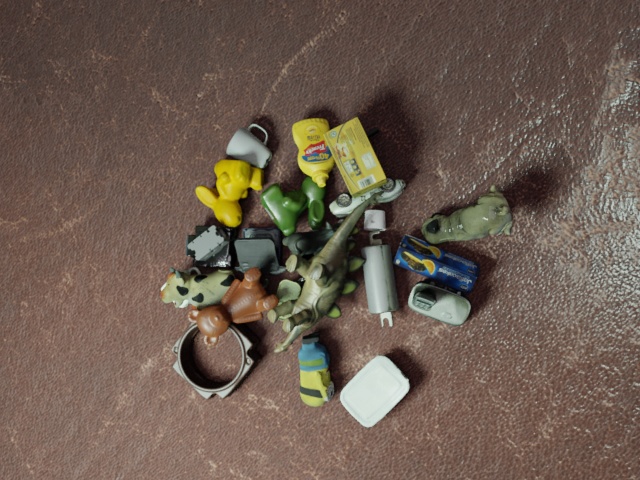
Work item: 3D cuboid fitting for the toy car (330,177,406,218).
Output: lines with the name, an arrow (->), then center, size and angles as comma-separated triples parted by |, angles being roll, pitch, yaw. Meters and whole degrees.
toy car -> 0.123, -0.108, 1.369 | 0.202, 0.073, 0.056 | -18, 81, 9

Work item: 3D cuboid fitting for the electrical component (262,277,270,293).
electrical component -> -0.169, 0.132, 1.423 | 0.063, 0.021, 0.094 | 17, 118, -4

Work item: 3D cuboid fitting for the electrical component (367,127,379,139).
electrical component -> 0.108, -0.236, 1.381 | 0.119, 0.075, 0.048 | -30, 83, 4

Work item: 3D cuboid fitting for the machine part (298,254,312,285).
machine part -> -0.032, 0.070, 1.393 | 0.039, 0.084, 0.139 | -32, 67, 36

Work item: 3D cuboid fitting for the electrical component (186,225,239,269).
electrical component -> -0.292, 0.019, 1.447 | 0.134, 0.058, 0.114 | 1, 85, 10

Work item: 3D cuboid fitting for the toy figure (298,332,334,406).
toy figure -> -0.015, 0.330, 1.368 | 0.089, 0.082, 0.180 | -10, 93, 29

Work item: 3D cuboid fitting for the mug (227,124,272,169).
mug -> -0.177, -0.247, 1.435 | 0.107, 0.081, 0.109 | 35, 83, 0

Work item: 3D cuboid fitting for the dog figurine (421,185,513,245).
dog figurine -> 0.345, -0.042, 1.281 | 0.191, 0.172, 0.121 | -17, 73, 2

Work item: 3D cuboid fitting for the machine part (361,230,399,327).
machine part -> 0.150, 0.097, 1.351 | 0.079, 0.079, 0.243 | -9, 86, 10

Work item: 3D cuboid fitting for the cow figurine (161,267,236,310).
cow figurine -> -0.309, 0.122, 1.378 | 0.195, 0.086, 0.127 | -13, 102, -25

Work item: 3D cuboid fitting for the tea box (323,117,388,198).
tea box -> 0.087, -0.199, 1.309 | 0.098, 0.068, 0.169 | -23, 82, 8

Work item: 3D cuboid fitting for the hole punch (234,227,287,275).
hole punch -> -0.156, 0.026, 1.416 | 0.142, 0.092, 0.115 | -2, 119, 8

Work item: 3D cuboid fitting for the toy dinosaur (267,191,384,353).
toy dinosaur -> 0.012, 0.083, 1.289 | 0.105, 0.198, 0.471 | 38, 108, 34

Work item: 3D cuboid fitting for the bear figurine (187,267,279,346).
bear figurine -> -0.218, 0.168, 1.326 | 0.196, 0.132, 0.120 | -29, 85, -25

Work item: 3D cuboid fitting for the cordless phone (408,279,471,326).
cordless phone -> 0.287, 0.146, 1.270 | 0.147, 0.184, 0.088 | 21, 86, 11

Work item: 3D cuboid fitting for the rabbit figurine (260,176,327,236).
rabbit figurine -> -0.048, -0.101, 1.382 | 0.170, 0.121, 0.159 | -35, 79, -8

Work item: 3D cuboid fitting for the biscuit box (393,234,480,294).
biscuit box -> 0.288, 0.059, 1.325 | 0.203, 0.059, 0.062 | 22, 130, 11

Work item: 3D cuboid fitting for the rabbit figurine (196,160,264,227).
rabbit figurine -> -0.243, -0.121, 1.414 | 0.163, 0.122, 0.173 | 5, 89, 15

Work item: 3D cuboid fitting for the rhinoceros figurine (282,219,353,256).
rhinoceros figurine -> -0.003, -0.004, 1.353 | 0.112, 0.190, 0.073 | -47, 63, 50

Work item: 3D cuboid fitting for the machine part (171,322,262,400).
machine part -> -0.273, 0.298, 1.413 | 0.201, 0.087, 0.201 | 40, 96, 9
